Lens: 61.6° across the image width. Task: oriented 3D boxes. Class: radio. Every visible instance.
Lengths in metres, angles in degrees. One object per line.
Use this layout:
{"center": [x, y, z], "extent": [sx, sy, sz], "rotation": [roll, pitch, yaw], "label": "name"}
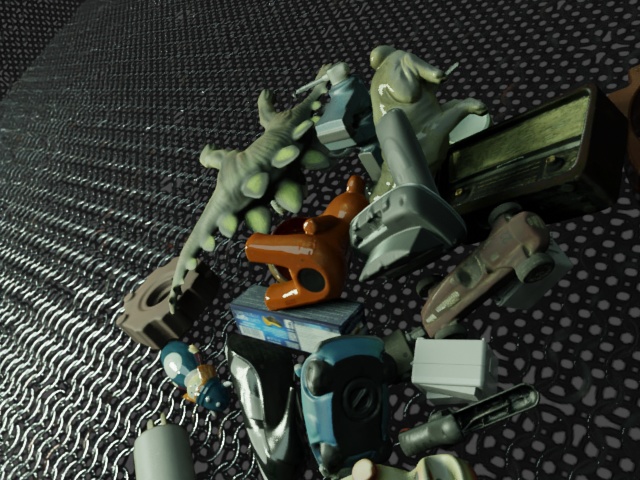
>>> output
{"center": [0.242, -0.081, 0.657], "extent": [0.230, 0.073, 0.131], "rotation": [-21, 44, 54], "label": "radio"}

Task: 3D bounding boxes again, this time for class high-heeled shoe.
{"center": [-0.079, 0.226, 0.729], "extent": [0.249, 0.086, 0.145], "rotation": [-157, 72, -63], "label": "high-heeled shoe"}

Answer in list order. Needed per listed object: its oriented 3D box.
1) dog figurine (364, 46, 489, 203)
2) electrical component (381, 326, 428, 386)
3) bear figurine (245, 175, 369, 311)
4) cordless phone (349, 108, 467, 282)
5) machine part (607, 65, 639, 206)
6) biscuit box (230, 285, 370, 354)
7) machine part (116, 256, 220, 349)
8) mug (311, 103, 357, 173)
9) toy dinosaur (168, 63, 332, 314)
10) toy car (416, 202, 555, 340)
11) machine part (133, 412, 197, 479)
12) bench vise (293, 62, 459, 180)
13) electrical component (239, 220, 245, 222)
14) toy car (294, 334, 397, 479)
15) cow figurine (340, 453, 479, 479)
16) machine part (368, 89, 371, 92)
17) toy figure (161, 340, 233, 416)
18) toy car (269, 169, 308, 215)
{"center": [0.095, -0.129, 0.698], "extent": [0.172, 0.121, 0.190], "rotation": [36, 99, 1], "label": "dog figurine"}
{"center": [0.099, 0.148, 0.675], "extent": [0.094, 0.021, 0.063], "rotation": [-32, 46, 9], "label": "electrical component"}
{"center": [0.003, -0.002, 0.742], "extent": [0.132, 0.120, 0.196], "rotation": [-5, 32, 23], "label": "bear figurine"}
{"center": [0.083, -0.052, 0.650], "extent": [0.146, 0.089, 0.184], "rotation": [-38, 64, 55], "label": "cordless phone"}
{"center": [0.446, -0.125, 0.599], "extent": [0.202, 0.087, 0.201], "rotation": [-17, 50, 26], "label": "machine part"}
{"center": [-0.032, 0.111, 0.751], "extent": [0.203, 0.059, 0.063], "rotation": [6, 32, 37], "label": "biscuit box"}
{"center": [-0.253, 0.099, 0.897], "extent": [0.179, 0.056, 0.179], "rotation": [-26, 31, 17], "label": "machine part"}
{"center": [0.021, -0.166, 0.928], "extent": [0.110, 0.080, 0.107], "rotation": [38, 95, 42], "label": "mug"}
{"center": [-0.110, -0.098, 0.864], "extent": [0.471, 0.105, 0.199], "rotation": [-54, 42, -5], "label": "toy dinosaur"}
{"center": [0.175, 0.044, 0.611], "extent": [0.202, 0.053, 0.089], "rotation": [-50, 42, 38], "label": "toy car"}
{"center": [-0.196, 0.333, 0.699], "extent": [0.079, 0.079, 0.243], "rotation": [-35, 44, 7], "label": "machine part"}
{"center": [0.104, -0.194, 0.814], "extent": [0.240, 0.223, 0.129], "rotation": [-47, 14, -28], "label": "bench vise"}
{"center": [-0.137, -0.074, 0.984], "extent": [0.102, 0.045, 0.078], "rotation": [-40, 46, 3], "label": "electrical component"}
{"center": [0.025, 0.190, 0.639], "extent": [0.103, 0.109, 0.161], "rotation": [171, 97, -66], "label": "toy car"}
{"center": [0.074, 0.272, 0.546], "extent": [0.195, 0.127, 0.085], "rotation": [-34, 43, 28], "label": "cow figurine"}
{"center": [0.103, -0.221, 0.937], "extent": [0.084, 0.039, 0.139], "rotation": [-34, 44, 1], "label": "machine part"}
{"center": [-0.188, 0.206, 0.805], "extent": [0.058, 0.064, 0.155], "rotation": [-14, 29, -37], "label": "toy figure"}
{"center": [-0.070, -0.130, 0.975], "extent": [0.073, 0.056, 0.202], "rotation": [-33, 44, 18], "label": "toy car"}
